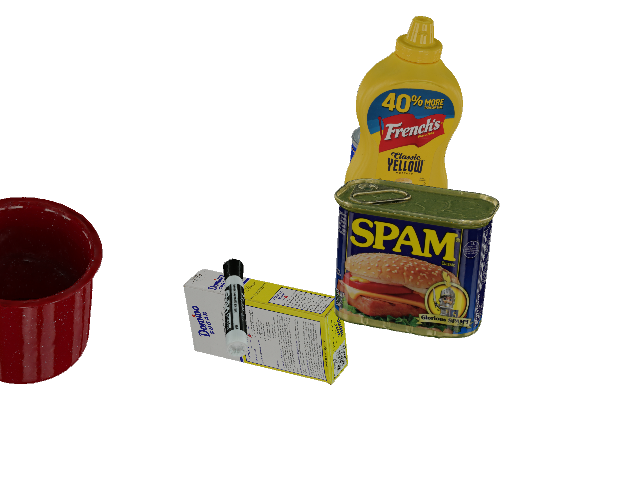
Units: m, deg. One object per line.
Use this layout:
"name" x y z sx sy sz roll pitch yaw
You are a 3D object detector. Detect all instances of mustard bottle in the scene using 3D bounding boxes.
"mustard bottle" 0.079 -0.110 0.972 0.096 0.192 0.058 4 31 -6

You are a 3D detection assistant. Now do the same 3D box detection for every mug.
"mug" -0.191 0.039 0.649 0.093 0.082 0.117 36 47 23

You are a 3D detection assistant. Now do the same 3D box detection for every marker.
"marker" -0.075 0.056 0.929 0.020 0.020 0.121 0 35 -7

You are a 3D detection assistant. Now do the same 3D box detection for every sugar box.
"sugar box" -0.060 0.092 1.160 0.176 0.093 0.048 13 35 27

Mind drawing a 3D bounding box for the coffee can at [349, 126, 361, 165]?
"coffee can" 0.081 -0.055 1.256 0.103 0.140 0.103 4 28 -2

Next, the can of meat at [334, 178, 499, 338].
"can of meat" 0.059 0.012 0.690 0.102 0.084 0.057 9 22 17
